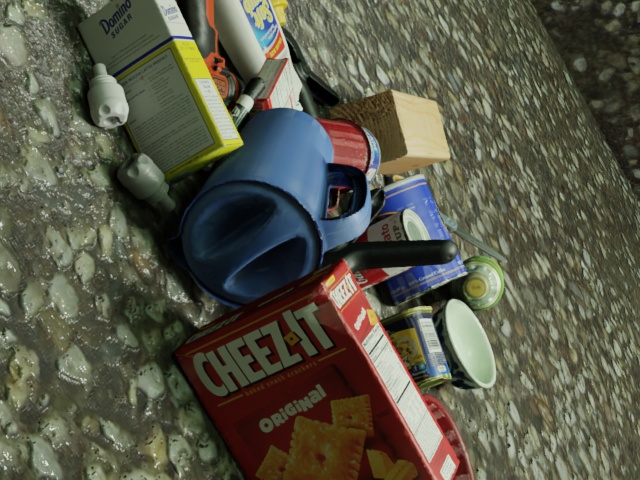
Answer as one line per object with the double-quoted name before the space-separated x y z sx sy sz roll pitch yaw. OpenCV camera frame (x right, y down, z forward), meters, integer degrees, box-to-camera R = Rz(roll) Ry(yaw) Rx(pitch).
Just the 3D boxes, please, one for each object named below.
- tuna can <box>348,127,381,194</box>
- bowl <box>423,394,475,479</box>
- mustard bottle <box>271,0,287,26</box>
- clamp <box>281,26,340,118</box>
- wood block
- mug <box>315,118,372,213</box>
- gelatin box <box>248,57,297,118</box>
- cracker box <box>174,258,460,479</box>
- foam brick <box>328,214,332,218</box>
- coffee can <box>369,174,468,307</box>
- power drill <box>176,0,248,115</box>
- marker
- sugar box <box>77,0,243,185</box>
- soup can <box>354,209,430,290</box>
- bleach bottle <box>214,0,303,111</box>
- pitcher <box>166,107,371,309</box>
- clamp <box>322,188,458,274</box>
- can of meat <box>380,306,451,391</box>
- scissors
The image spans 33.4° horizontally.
"tuna can" 0.030 -0.101 1.318 0.033 0.086 0.086 5 61 -58
"bowl" 0.116 0.254 1.167 0.162 0.055 0.162 49 29 -40
"mustard bottle" -0.090 -0.360 1.369 0.191 0.058 0.096 66 23 6
"clamp" -0.031 -0.203 1.357 0.171 0.039 0.120 47 26 -31
"wood block" 0.099 -0.142 1.447 0.205 0.091 0.090 -7 82 -68
"mug" 0.001 -0.090 1.263 0.081 0.093 0.117 0 89 -56
"gelatin box" -0.054 -0.152 1.201 0.089 0.030 0.073 -71 158 -46
"cracker box" -0.003 0.148 0.933 0.213 0.164 0.072 60 24 -7
"foam brick" -0.008 0.001 1.190 0.078 0.053 0.051 48 29 -25
"coffee can" 0.113 0.000 1.355 0.102 0.103 0.140 -12 77 -63
"power drill" -0.114 -0.227 1.132 0.184 0.057 0.187 2 88 -71
"marker" -0.092 -0.124 1.118 0.020 0.020 0.121 46 64 -32
"sugar box" -0.153 -0.148 1.017 0.048 0.093 0.176 -13 78 -64
"soup can" 0.074 0.013 1.273 0.068 0.102 0.068 42 33 -37
"bleach bottle" -0.084 -0.256 1.278 0.251 0.068 0.102 62 32 -6
"pitcher" -0.040 -0.045 1.058 0.149 0.145 0.242 32 26 -9
"clamp" 0.024 0.015 1.088 0.165 0.209 0.036 33 -39 52
"can of meat" 0.088 0.130 1.192 0.057 0.102 0.084 7 62 -58
"scissors" 0.167 -0.018 1.488 0.202 0.016 0.096 41 37 11
